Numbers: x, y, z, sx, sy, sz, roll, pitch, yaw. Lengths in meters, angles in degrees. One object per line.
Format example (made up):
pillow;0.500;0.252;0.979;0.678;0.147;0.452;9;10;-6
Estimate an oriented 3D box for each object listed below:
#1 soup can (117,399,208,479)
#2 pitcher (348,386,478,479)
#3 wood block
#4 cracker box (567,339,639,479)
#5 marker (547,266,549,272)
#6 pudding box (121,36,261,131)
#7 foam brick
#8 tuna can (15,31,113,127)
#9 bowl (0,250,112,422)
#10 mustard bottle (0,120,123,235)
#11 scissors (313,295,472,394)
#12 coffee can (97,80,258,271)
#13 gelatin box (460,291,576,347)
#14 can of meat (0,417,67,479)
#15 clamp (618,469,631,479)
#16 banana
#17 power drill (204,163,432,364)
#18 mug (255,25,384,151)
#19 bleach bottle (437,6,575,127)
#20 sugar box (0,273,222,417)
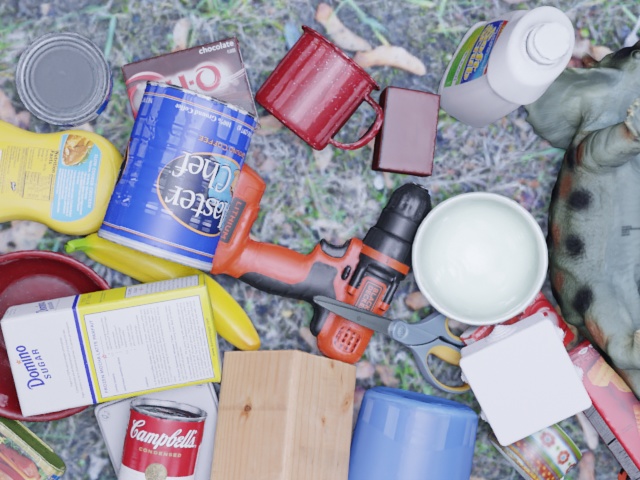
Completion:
soup can;-0.140;0.195;0.926;0.068;0.068;0.102;11;91;-4
pitcher;0.081;0.265;0.973;0.149;0.145;0.243;14;86;-40
wood block;-0.036;0.206;0.940;0.091;0.090;0.206;-6;72;39
cracker box;0.345;0.156;0.983;0.164;0.072;0.214;-32;71;-4
marker;0.240;-0.008;1.032;0.020;0.020;0.121;39;88;-4
pudding box;-0.120;-0.131;0.994;0.113;0.039;0.090;-15;91;-4
foam brick;0.080;-0.101;1.003;0.051;0.053;0.078;6;91;-4
tuna can;-0.235;-0.148;0.989;0.086;0.034;0.086;0;91;-4
bowl;-0.255;0.081;0.970;0.162;0.055;0.162;-2;104;-7
mustard bottle;-0.236;-0.054;0.977;0.191;0.058;0.096;7;82;-4
scissors;0.086;0.071;0.988;0.201;0.016;0.096;40;74;-28
coffee can;-0.122;-0.054;0.923;0.102;0.103;0.140;18;89;-4
gelatin box;0.189;0.092;1.011;0.089;0.030;0.073;-40;95;-22
can of meat;-0.296;0.211;0.979;0.102;0.057;0.084;41;86;-4
clamp;0.373;0.200;1.034;0.171;0.039;0.120;-10;93;-4
banana;-0.140;0.041;0.984;0.197;0.069;0.037;28;125;-9
power drill;-0.007;0.001;0.995;0.187;0.057;0.184;26;89;-4
mug;0.004;-0.129;0.977;0.117;0.093;0.081;39;93;7
bleach bottle;0.165;-0.156;0.908;0.068;0.251;0.102;29;88;-5
sugar box;-0.179;0.091;0.930;0.176;0.048;0.093;-8;106;-2
